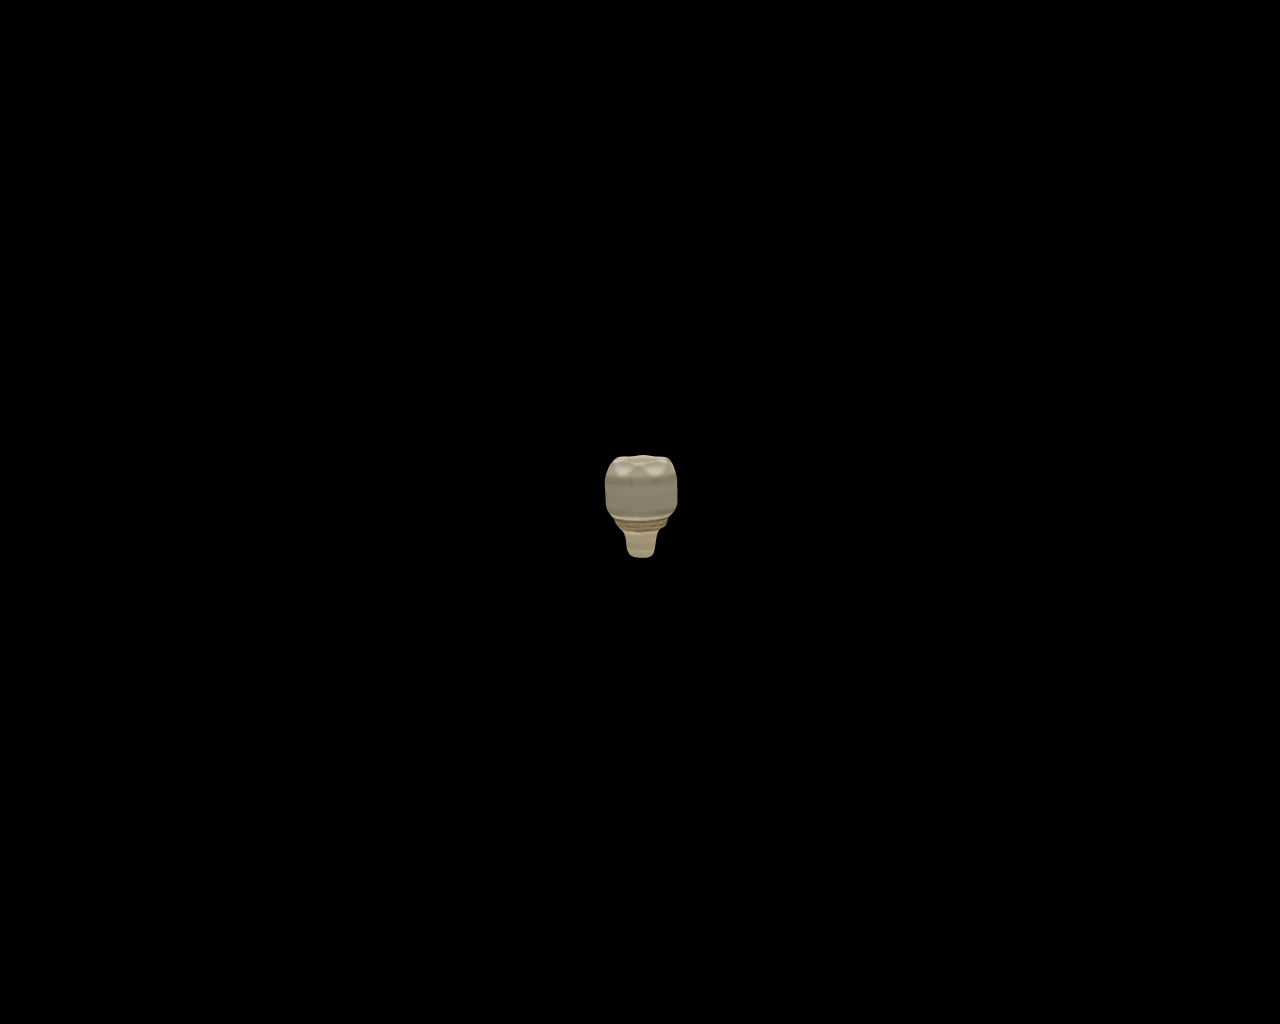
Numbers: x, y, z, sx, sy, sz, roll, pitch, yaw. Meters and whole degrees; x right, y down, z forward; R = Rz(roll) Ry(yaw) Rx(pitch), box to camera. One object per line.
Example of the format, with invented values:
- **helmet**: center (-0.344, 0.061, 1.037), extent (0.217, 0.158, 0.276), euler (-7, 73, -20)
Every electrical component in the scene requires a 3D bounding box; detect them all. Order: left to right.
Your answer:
- **electrical component**: center (0.001, -0.003, 0.650), extent (0.043, 0.062, 0.043), euler (0, 10, 0)
